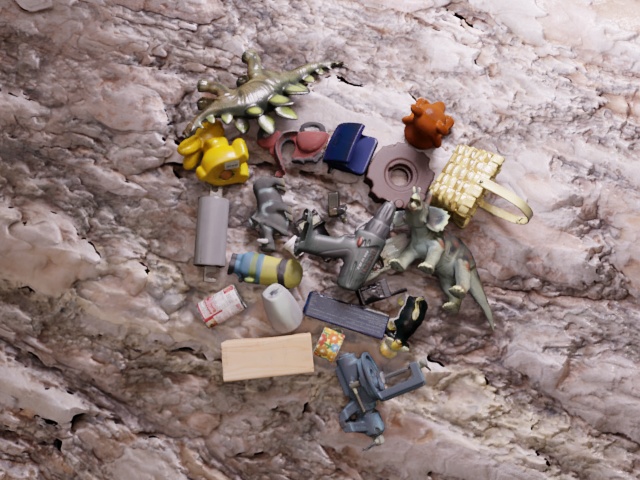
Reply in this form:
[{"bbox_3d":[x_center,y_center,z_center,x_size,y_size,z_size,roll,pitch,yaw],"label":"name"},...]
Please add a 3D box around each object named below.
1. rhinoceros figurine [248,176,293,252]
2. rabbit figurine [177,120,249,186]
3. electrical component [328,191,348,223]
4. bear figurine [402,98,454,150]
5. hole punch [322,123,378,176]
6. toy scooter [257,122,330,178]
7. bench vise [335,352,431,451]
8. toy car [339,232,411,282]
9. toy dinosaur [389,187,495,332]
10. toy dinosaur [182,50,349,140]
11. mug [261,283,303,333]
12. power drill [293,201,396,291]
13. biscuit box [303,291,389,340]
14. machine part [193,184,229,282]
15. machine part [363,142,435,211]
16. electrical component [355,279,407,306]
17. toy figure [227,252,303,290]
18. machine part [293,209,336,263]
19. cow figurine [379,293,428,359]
[{"bbox_3d":[-0.123,-0.065,1.322,0.112,0.073,0.190,-6,82,-4],"label":"rhinoceros figurine"},{"bbox_3d":[-0.265,-0.218,1.328,0.162,0.121,0.173,-18,65,-6],"label":"rabbit figurine"},{"bbox_3d":[0.044,-0.081,1.319,0.045,0.102,0.078,1,92,7],"label":"electrical component"},{"bbox_3d":[0.268,-0.296,1.307,0.120,0.196,0.132,35,82,5],"label":"bear figurine"},{"bbox_3d":[0.066,-0.231,1.329,0.116,0.092,0.142,19,86,30],"label":"hole punch"},{"bbox_3d":[-0.066,-0.222,1.345,0.184,0.075,0.135,-3,82,1],"label":"toy scooter"},{"bbox_3d":[0.146,0.348,1.243,0.241,0.128,0.224,-26,64,13],"label":"bench vise"},{"bbox_3d":[0.146,0.048,1.325,0.202,0.056,0.073,-25,84,-5],"label":"toy car"},{"bbox_3d":[0.304,0.041,1.295,0.404,0.131,0.192,41,61,-23],"label":"toy dinosaur"},{"bbox_3d":[-0.136,-0.365,1.327,0.471,0.105,0.199,-40,72,-23],"label":"toy dinosaur"},{"bbox_3d":[-0.099,0.149,1.272,0.081,0.107,0.110,-36,44,-21],"label":"mug"},{"bbox_3d":[0.052,-0.009,1.250,0.207,0.086,0.232,17,94,-18],"label":"power drill"},{"bbox_3d":[0.061,0.181,1.302,0.203,0.059,0.062,18,83,0],"label":"biscuit box"},{"bbox_3d":[-0.265,-0.019,1.308,0.079,0.079,0.243,4,83,-2],"label":"machine part"},{"bbox_3d":[0.200,-0.159,1.356,0.179,0.056,0.179,0,81,-2],"label":"machine part"},{"bbox_3d":[0.149,0.122,1.306,0.119,0.075,0.047,-20,83,-1],"label":"electrical component"},{"bbox_3d":[-0.131,0.074,1.294,0.180,0.089,0.082,13,88,-3],"label":"toy figure"},{"bbox_3d":[-0.003,-0.004,1.337,0.084,0.039,0.139,-34,83,-14],"label":"machine part"},{"bbox_3d":[0.203,0.210,1.286,0.068,0.098,0.167,27,82,-5],"label":"cow figurine"}]
